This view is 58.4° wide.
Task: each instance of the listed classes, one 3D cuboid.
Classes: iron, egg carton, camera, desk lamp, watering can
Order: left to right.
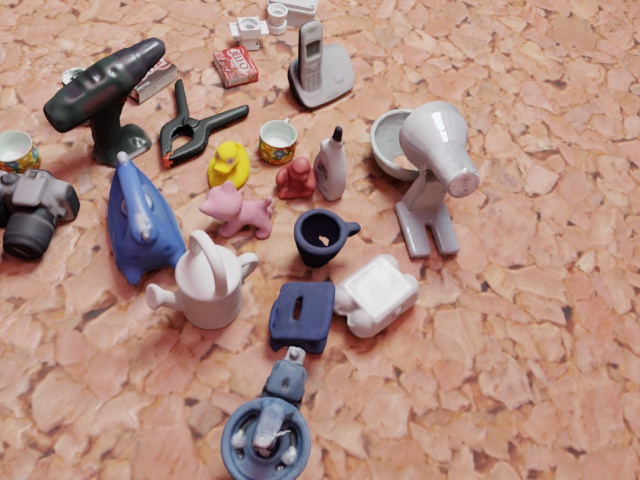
[{"bbox_3d":[-0.492,-0.045,0.949,0.143,0.101,0.137,6,59,-4],"label":"camera"},{"bbox_3d":[-0.310,-0.062,0.961,0.119,0.141,0.258,-18,64,-17],"label":"iron"},{"bbox_3d":[-0.176,0.061,0.877,0.100,0.194,0.173,36,61,13],"label":"watering can"},{"bbox_3d":[0.093,0.094,0.968,0.150,0.069,0.107,-36,70,-25],"label":"egg carton"},{"bbox_3d":[0.210,-0.107,1.019,0.118,0.213,0.203,-7,61,-12],"label":"desk lamp"}]

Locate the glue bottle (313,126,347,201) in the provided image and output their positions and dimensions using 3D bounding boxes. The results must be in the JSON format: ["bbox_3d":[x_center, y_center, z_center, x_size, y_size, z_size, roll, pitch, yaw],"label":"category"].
[{"bbox_3d":[0.022,-0.148,1.040,0.037,0.173,0.078,-26,66,-21],"label":"glue bottle"}]

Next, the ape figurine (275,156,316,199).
[{"bbox_3d":[-0.040,-0.120,1.063,0.077,0.092,0.076,33,61,12],"label":"ape figurine"}]

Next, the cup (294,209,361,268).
[{"bbox_3d":[0.009,0.004,0.995,0.118,0.095,0.091,-11,62,-14],"label":"cup"}]

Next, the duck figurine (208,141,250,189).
[{"bbox_3d":[-0.169,-0.149,1.065,0.077,0.086,0.104,19,59,4],"label":"duck figurine"}]

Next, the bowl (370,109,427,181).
[{"bbox_3d":[0.174,-0.175,1.136,0.167,0.075,0.167,4,59,-6],"label":"bowl"}]

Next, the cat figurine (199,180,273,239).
[{"bbox_3d":[-0.143,-0.058,0.996,0.128,0.118,0.067,-1,60,-9],"label":"cat figurine"}]

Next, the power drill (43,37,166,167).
[{"bbox_3d":[-0.363,-0.236,1.017,0.230,0.208,0.075,-38,71,-25],"label":"power drill"}]

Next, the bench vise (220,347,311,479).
[{"bbox_3d":[-0.072,0.234,0.775,0.121,0.220,0.207,2,59,-7],"label":"bench vise"}]

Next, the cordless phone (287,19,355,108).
[{"bbox_3d":[0.008,-0.371,1.163,0.148,0.185,0.094,-33,69,-24],"label":"cordless phone"}]

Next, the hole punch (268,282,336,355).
[{"bbox_3d":[-0.030,0.122,0.922,0.101,0.091,0.108,11,59,-1],"label":"hole punch"}]
